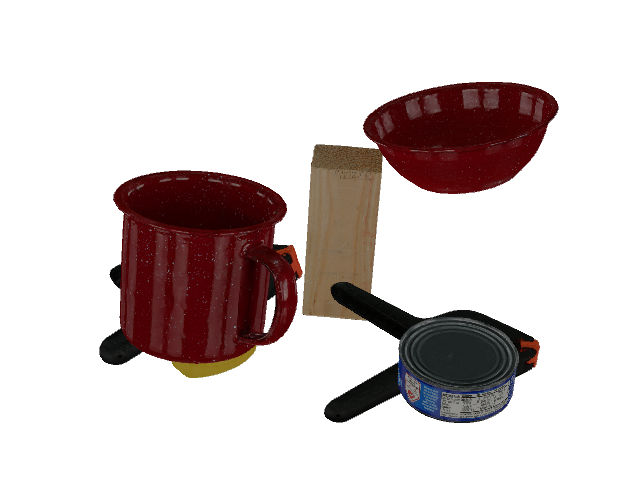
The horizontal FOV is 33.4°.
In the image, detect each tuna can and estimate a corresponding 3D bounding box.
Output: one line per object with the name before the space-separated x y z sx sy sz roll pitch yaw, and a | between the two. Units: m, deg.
tuna can | 0.099 0.093 0.773 0.086 0.034 0.086 0 31 0

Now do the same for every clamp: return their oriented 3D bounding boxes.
clamp | -0.101 0.046 0.860 0.171 0.039 0.120 -13 39 13
clamp | 0.102 0.113 1.021 0.210 0.164 0.036 6 -43 8

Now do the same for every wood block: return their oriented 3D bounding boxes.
wood block | 0.028 -0.011 1.384 0.090 0.206 0.090 5 25 2

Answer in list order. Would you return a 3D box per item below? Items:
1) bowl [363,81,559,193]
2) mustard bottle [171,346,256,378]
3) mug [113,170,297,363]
bowl | 0.120 -0.082 0.897 0.162 0.055 0.162 -9 25 4
mustard bottle | -0.110 0.046 1.116 0.096 0.192 0.058 -17 33 -35
mug | -0.059 0.019 0.582 0.117 0.081 0.093 22 27 32
